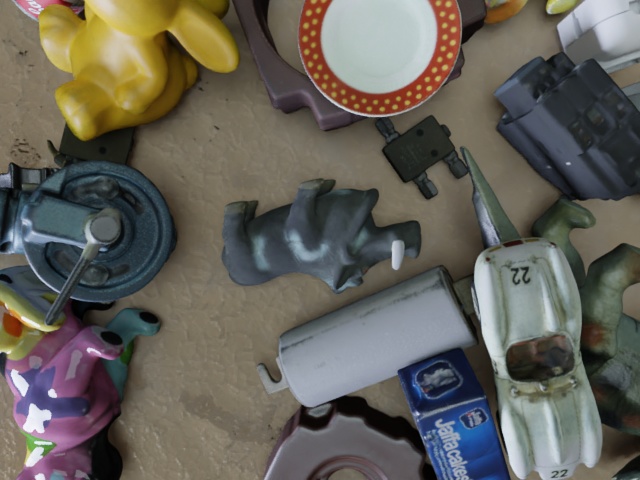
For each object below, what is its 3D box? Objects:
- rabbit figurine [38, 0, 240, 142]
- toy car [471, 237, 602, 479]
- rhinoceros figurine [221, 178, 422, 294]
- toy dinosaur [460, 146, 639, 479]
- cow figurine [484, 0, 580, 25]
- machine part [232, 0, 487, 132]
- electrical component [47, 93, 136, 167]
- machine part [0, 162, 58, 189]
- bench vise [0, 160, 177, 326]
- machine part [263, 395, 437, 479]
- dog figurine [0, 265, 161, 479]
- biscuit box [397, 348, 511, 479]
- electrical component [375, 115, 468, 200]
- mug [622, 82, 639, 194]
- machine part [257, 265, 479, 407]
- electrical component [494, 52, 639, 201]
[{"bbox_3d":[-0.150,-0.171,0.445,0.162,0.173,0.122,-4,67,-18],"label":"rabbit figurine"},{"bbox_3d":[0.169,0.097,0.418,0.074,0.056,0.201,-13,100,6],"label":"toy car"},{"bbox_3d":[-0.001,-0.002,0.506,0.190,0.073,0.112,-8,91,4],"label":"rhinoceros figurine"},{"bbox_3d":[0.251,0.099,0.479,0.405,0.131,0.192,36,107,12],"label":"toy dinosaur"},{"bbox_3d":[0.210,-0.259,0.478,0.167,0.068,0.098,-19,80,-2],"label":"cow figurine"},{"bbox_3d":[0.029,-0.215,0.486,0.201,0.087,0.201,-21,90,4],"label":"machine part"},{"bbox_3d":[-0.225,-0.108,0.530,0.078,0.045,0.102,7,97,-26],"label":"electrical component"},{"bbox_3d":[-0.330,-0.036,0.543,0.139,0.039,0.084,1,98,2],"label":"machine part"},{"bbox_3d":[-0.214,-0.016,0.433,0.223,0.241,0.129,21,82,-28],"label":"bench vise"},{"bbox_3d":[0.027,0.244,0.528,0.179,0.056,0.179,0,92,4],"label":"machine part"},{"bbox_3d":[-0.263,0.154,0.517,0.192,0.108,0.219,27,97,1],"label":"dog figurine"},{"bbox_3d":[0.128,0.191,0.474,0.059,0.063,0.202,-21,119,5],"label":"biscuit box"},{"bbox_3d":[0.097,-0.089,0.520,0.063,0.021,0.094,-36,90,5],"label":"electrical component"},{"bbox_3d":[0.319,-0.094,0.485,0.109,0.081,0.107,-22,103,-14],"label":"mug"},{"bbox_3d":[0.051,0.090,0.493,0.243,0.079,0.079,-26,92,14],"label":"machine part"},{"bbox_3d":[0.215,-0.096,0.467,0.058,0.115,0.134,-43,90,1],"label":"electrical component"}]
